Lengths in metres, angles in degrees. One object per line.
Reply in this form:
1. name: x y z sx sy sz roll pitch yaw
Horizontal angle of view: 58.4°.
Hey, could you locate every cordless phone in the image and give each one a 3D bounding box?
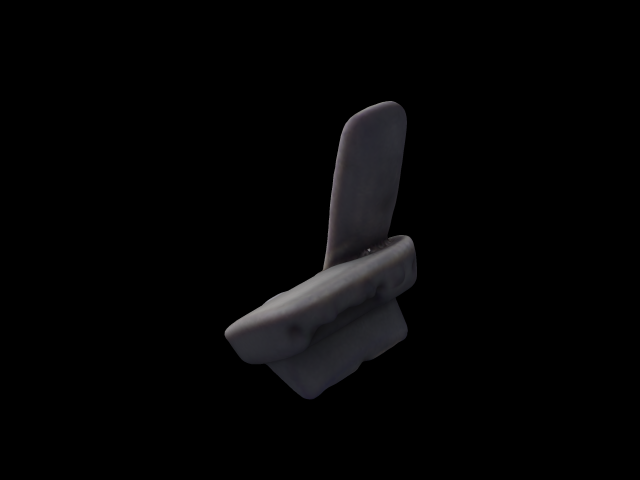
1. cordless phone: 0.004 0.001 0.400 0.093 0.185 0.148 27 42 36
